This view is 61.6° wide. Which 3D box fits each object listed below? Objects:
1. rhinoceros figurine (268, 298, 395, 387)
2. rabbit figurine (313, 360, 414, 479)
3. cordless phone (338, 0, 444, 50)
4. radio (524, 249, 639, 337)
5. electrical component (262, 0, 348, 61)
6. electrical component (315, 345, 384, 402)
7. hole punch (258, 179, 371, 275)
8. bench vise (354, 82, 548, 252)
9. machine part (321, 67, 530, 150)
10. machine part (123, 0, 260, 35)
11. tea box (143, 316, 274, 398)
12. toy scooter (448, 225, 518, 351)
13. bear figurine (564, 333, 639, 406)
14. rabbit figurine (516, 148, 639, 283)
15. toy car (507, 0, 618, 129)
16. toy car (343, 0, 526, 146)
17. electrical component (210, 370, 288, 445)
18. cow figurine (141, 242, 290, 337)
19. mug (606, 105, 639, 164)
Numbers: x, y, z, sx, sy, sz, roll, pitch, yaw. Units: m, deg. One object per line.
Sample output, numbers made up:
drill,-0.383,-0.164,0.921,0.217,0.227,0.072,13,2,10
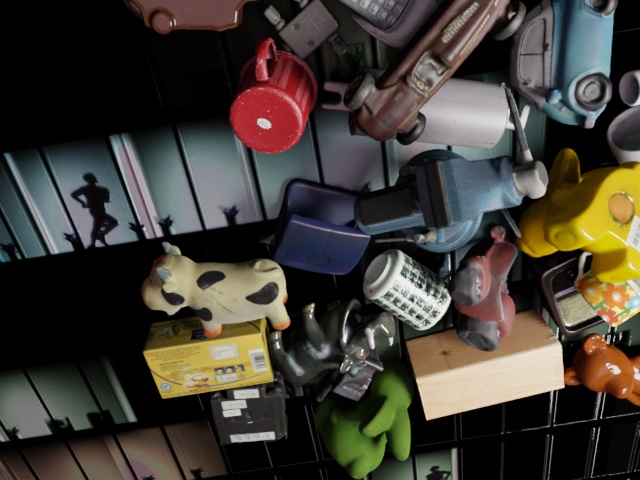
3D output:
rhinoceros figurine,0.015,0.141,0.746,0.190,0.112,0.073,-32,157,25
rabbit figurine,0.080,0.264,0.827,0.121,0.159,0.170,32,98,-9
cordless phone,0.056,-0.293,0.530,0.184,0.089,0.146,28,115,-14
radio,0.411,0.026,0.739,0.230,0.073,0.131,-29,117,13
electrical component,-0.014,-0.231,0.593,0.063,0.021,0.094,-39,116,18
electrical component,0.042,0.204,0.818,0.048,0.075,0.119,25,111,-17
hole punch,-0.001,-0.002,0.691,0.142,0.092,0.115,9,123,-13
bench vise,0.166,-0.055,0.607,0.224,0.240,0.129,-28,77,43
machine part,0.122,-0.149,0.618,0.243,0.079,0.079,5,120,-8
machine part,-0.132,-0.292,0.532,0.179,0.056,0.179,-2,119,-4
tea box,-0.158,0.164,0.786,0.170,0.068,0.098,-7,120,1
toy scooter,0.230,0.060,0.737,0.075,0.135,0.183,11,147,34
bear figurine,0.491,0.220,0.828,0.196,0.132,0.120,12,118,-17
rabbit figurine,0.309,-0.033,0.666,0.122,0.173,0.162,21,73,-11
toy car,0.259,-0.201,0.585,0.103,0.109,0.161,-1,113,17
toy car,0.110,-0.177,0.518,0.089,0.053,0.202,31,117,-27
electrical component,-0.110,0.256,0.848,0.115,0.058,0.134,-3,120,-4
cow figurine,-0.143,0.064,0.721,0.195,0.085,0.127,-5,126,2
mug,0.417,-0.099,0.655,0.081,0.110,0.107,-39,128,12
